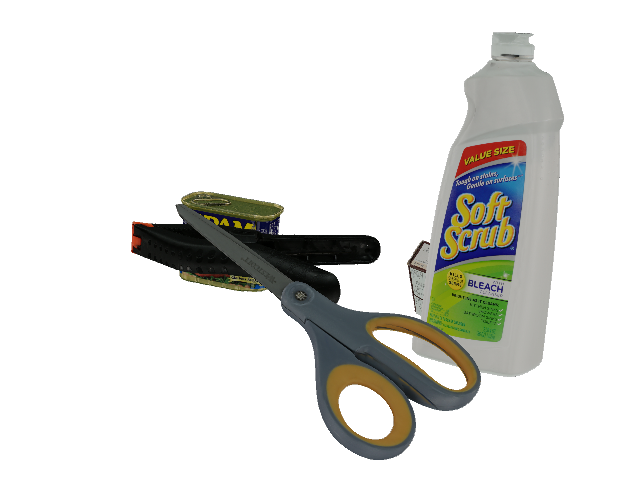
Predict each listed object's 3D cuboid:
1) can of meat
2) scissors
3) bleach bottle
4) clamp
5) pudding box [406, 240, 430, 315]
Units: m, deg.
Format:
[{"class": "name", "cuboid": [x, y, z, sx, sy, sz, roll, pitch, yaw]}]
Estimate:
[{"class": "can of meat", "cuboid": [-0.093, 0.002, 1.091, 0.102, 0.084, 0.057, 11, 17, 15]}, {"class": "scissors", "cuboid": [-0.013, 0.050, 0.576, 0.202, 0.096, 0.016, 24, -39, 12]}, {"class": "bleach bottle", "cuboid": [0.128, -0.030, 0.806, 0.103, 0.251, 0.067, 11, 15, 35]}, {"class": "clamp", "cuboid": [-0.061, 0.013, 0.880, 0.210, 0.036, 0.164, 6, 12, 7]}, {"class": "pudding box", "cuboid": [0.148, 0.056, 1.091, 0.114, 0.039, 0.090, 20, -33, 26]}]
